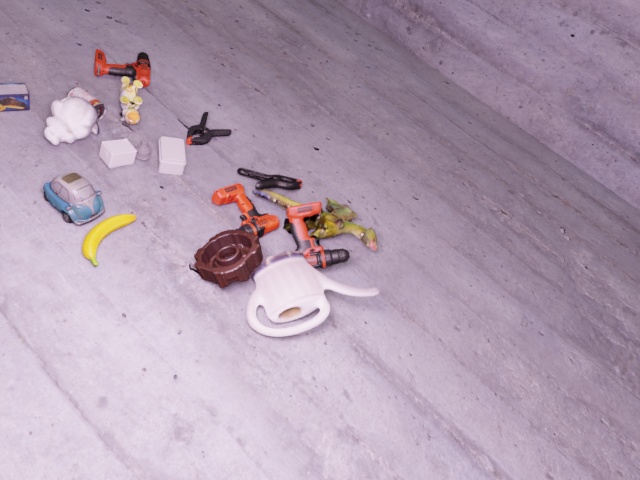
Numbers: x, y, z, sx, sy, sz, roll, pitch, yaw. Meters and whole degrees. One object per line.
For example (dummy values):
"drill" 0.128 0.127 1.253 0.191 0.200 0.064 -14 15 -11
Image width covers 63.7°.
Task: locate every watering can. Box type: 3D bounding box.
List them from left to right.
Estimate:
"watering can" -0.036 0.124 1.351 0.349 0.101 0.228 -18 58 -17

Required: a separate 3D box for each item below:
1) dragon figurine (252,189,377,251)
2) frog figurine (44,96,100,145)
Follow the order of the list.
"dragon figurine" 0.005 -0.082 1.627 0.413 0.120 0.245 34 24 18
"frog figurine" -0.731 -0.348 1.494 0.137 0.121 0.162 51 32 -2
